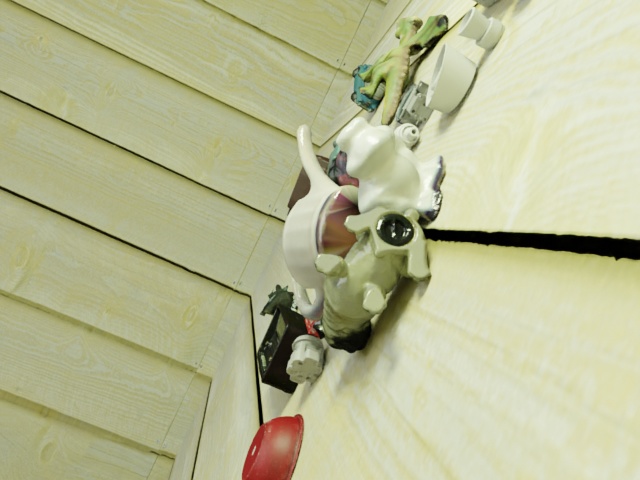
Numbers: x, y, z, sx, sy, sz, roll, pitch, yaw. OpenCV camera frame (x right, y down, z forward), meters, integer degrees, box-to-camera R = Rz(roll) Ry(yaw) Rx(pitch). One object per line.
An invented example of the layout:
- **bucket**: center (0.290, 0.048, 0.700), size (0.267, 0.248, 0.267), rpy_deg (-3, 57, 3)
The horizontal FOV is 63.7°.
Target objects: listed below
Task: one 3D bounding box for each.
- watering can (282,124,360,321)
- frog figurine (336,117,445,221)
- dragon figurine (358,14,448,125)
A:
- **watering can**: center (0.003, -0.042, 0.843), size (0.223, 0.104, 0.350), rpy_deg (-12, 76, 62)
- **frog figurine**: center (0.087, -0.093, 0.734), size (0.121, 0.159, 0.139), rpy_deg (135, 159, -70)
- **dragon figurine**: center (0.209, -0.433, 1.218), size (0.238, 0.121, 0.420), rpy_deg (-50, 24, 29)
